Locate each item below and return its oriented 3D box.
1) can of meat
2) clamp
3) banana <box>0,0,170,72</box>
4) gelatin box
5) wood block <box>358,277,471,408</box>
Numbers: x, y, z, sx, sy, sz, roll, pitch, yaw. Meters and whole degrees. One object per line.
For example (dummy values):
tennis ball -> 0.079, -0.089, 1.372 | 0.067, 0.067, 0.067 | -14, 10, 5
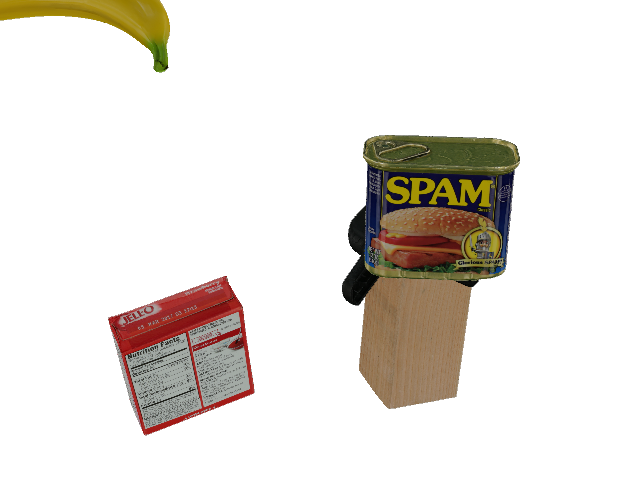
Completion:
can of meat -> 0.078, -0.022, 0.717 | 0.102, 0.084, 0.057 | 2, 25, 4
clamp -> 0.079, 0.005, 0.975 | 0.120, 0.039, 0.171 | 0, 30, 1
banana -> -0.193, -0.182, 0.828 | 0.198, 0.069, 0.037 | 15, -38, 19
gelatin box -> -0.080, 0.068, 0.628 | 0.073, 0.089, 0.030 | -20, 49, -15
wood block -> 0.106, 0.073, 1.193 | 0.090, 0.206, 0.090 | -7, 28, -20
